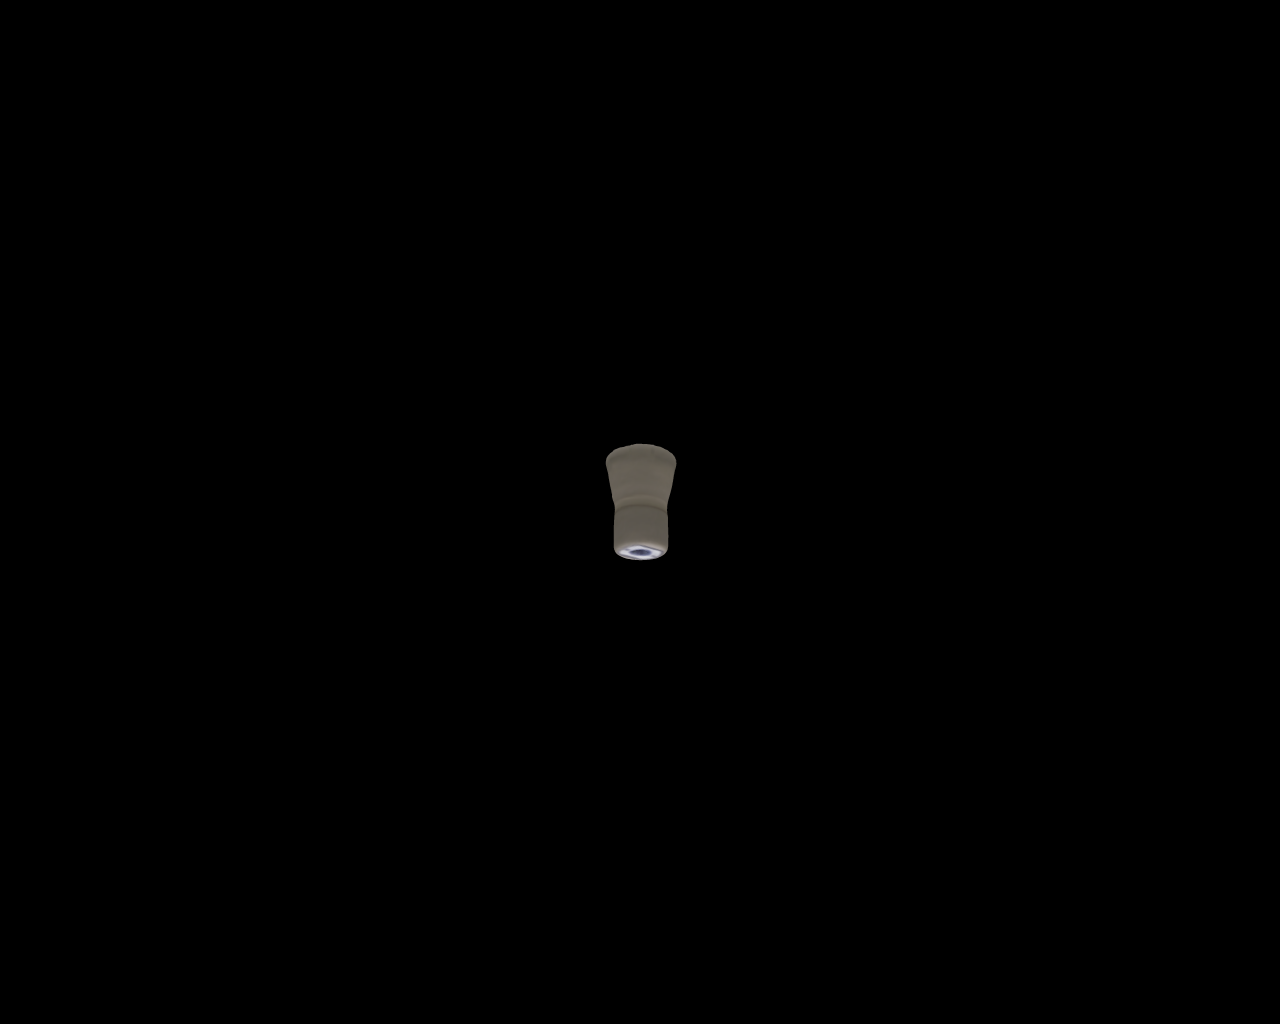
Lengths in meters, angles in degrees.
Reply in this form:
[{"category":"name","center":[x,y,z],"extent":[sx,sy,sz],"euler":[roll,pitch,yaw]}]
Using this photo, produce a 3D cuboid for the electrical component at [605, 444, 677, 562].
[{"category":"electrical component","center":[0.001,-0.003,0.650],"extent":[0.044,0.065,0.044],"euler":[0,-22,0]}]
